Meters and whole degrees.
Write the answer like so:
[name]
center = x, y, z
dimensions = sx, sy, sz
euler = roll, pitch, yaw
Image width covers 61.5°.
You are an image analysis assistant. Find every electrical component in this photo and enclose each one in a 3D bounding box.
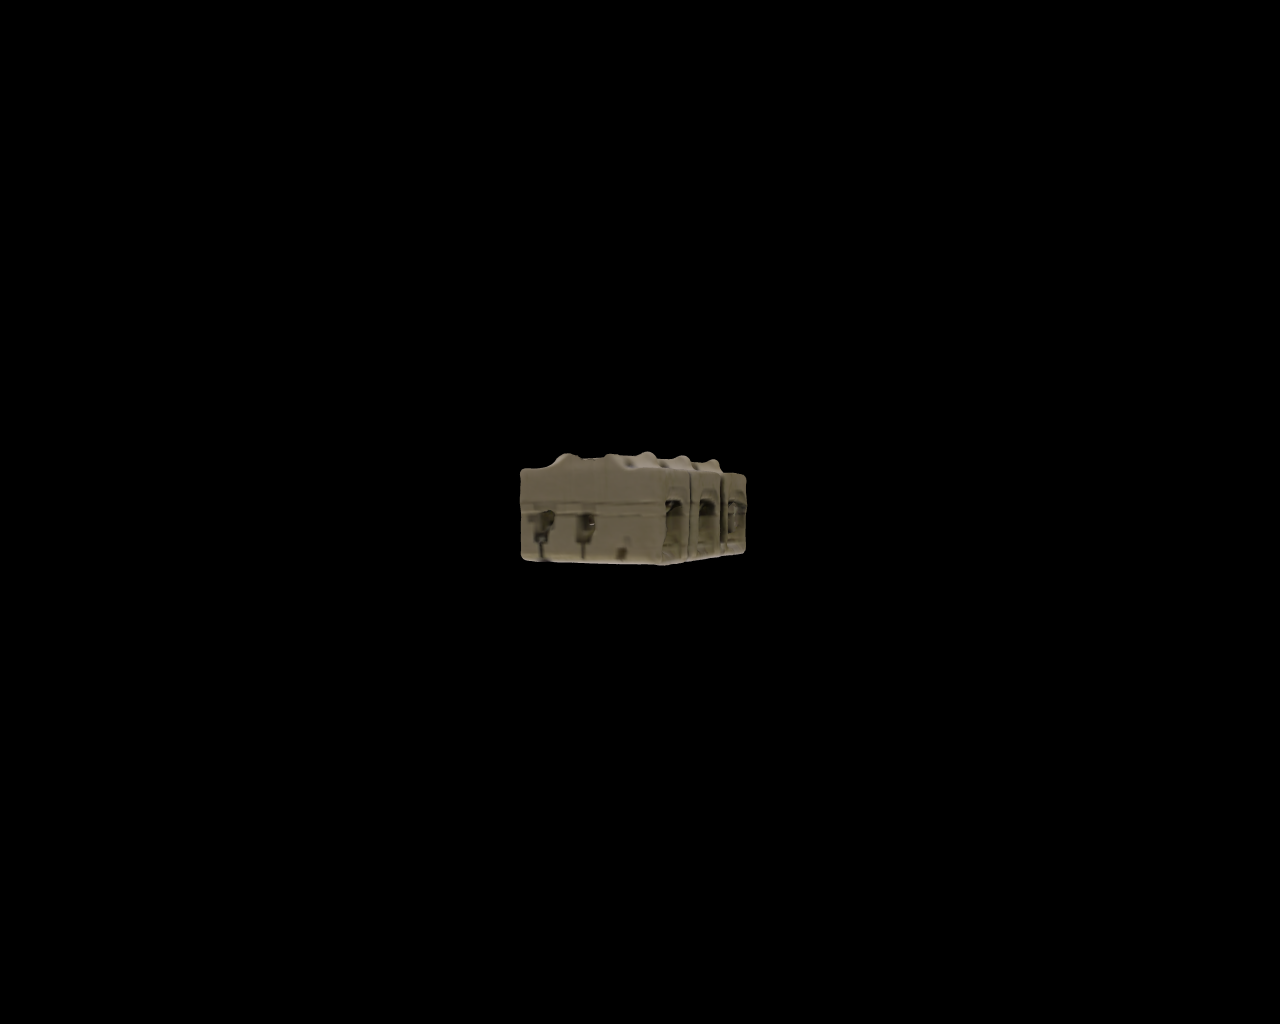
[electrical component]
center = 0.001, -0.003, 0.650
dimensions = 0.089, 0.061, 0.150
euler = 0, 0, 24
